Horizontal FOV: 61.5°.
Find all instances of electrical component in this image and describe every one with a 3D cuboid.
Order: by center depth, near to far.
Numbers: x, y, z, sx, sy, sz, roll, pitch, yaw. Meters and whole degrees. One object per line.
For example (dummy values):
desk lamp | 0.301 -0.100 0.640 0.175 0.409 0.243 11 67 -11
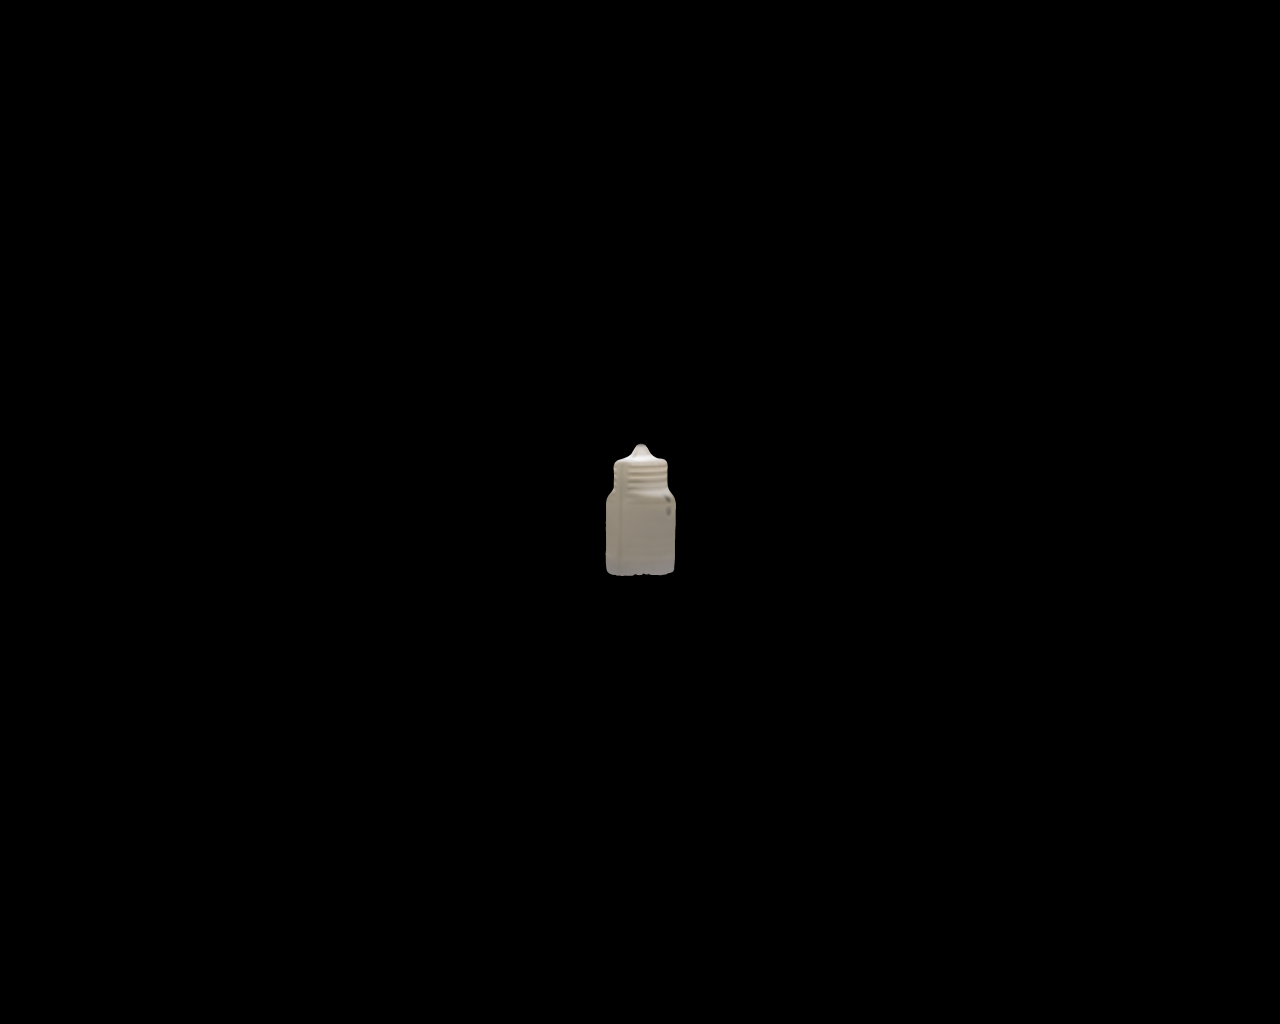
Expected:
electrical component | 0.001 -0.003 0.650 0.043 0.081 0.043 0 5 0
